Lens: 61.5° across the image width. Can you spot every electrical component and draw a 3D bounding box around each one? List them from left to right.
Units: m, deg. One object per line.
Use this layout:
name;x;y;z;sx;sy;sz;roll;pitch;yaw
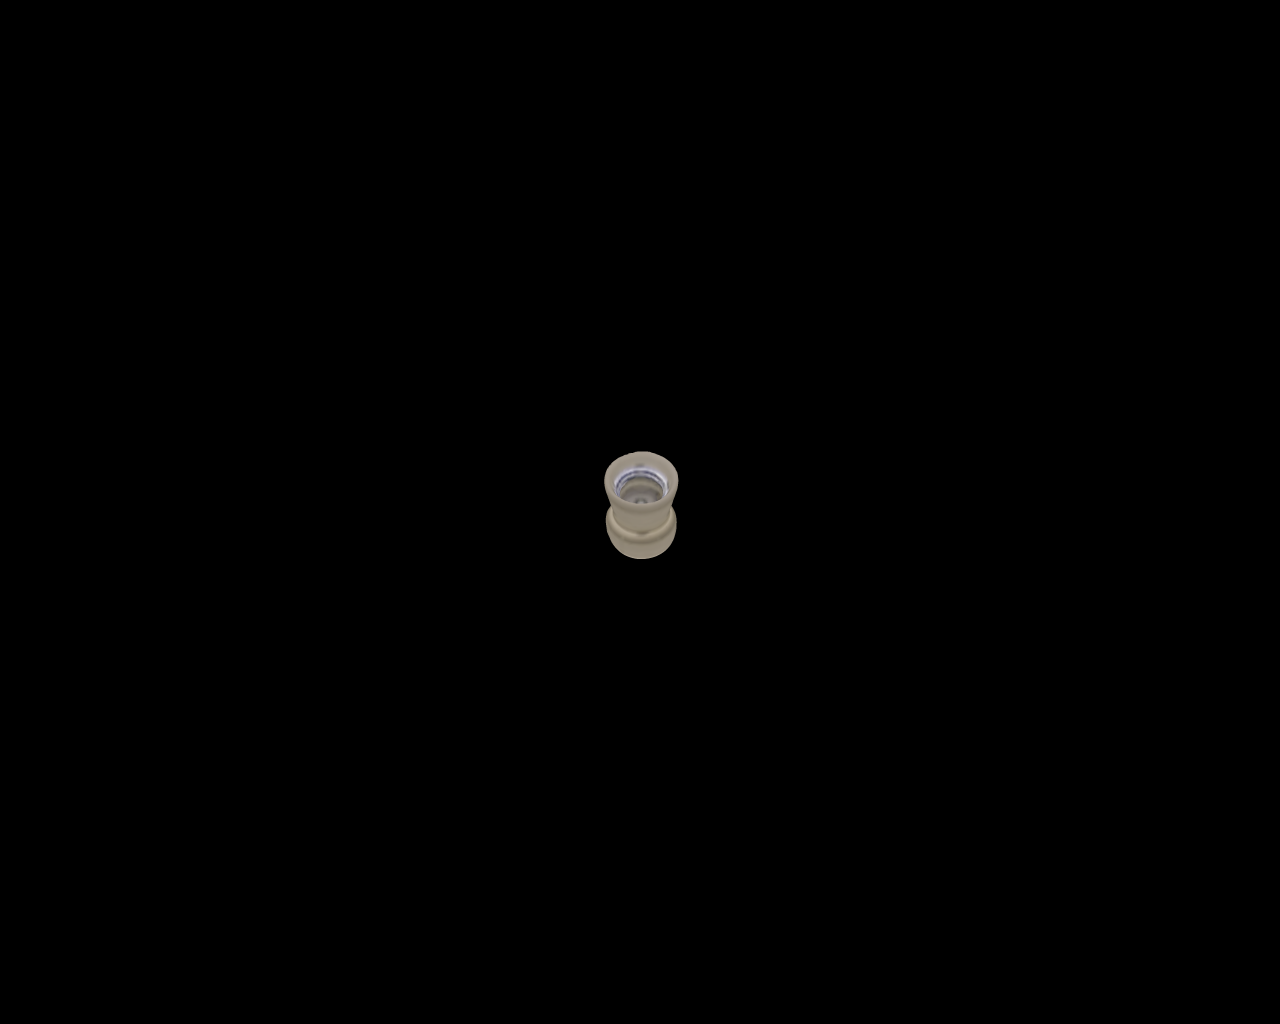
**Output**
electrical component;0.001;-0.003;0.650;0.045;0.045;0.055;0;-41;0
